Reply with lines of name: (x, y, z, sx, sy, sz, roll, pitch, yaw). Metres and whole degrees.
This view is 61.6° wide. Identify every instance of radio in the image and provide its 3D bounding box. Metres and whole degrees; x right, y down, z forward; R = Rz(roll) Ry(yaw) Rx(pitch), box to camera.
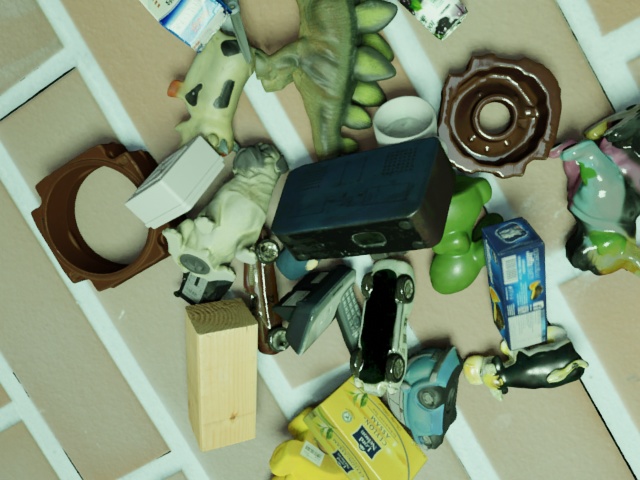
radio: (0.053, -0.048, 0.704, 0.230, 0.131, 0.073, -8, 139, 33)

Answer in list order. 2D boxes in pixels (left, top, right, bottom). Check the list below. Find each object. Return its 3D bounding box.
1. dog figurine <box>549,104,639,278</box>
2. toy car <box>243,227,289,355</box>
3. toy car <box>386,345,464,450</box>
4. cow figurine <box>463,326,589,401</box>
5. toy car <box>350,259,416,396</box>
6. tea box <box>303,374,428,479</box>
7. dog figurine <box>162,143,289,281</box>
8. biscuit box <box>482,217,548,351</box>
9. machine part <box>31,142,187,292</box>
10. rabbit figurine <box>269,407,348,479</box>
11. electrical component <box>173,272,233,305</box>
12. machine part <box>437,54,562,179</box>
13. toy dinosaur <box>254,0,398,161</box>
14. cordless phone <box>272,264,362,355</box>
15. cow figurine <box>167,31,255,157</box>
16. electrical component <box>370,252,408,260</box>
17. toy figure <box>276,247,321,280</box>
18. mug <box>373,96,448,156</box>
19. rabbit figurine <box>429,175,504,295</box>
dog figurine: (0.413, -0.054, 0.732, 0.192, 0.108, 0.219, -27, 99, 9)
toy car: (-0.091, 0.080, 0.829, 0.053, 0.089, 0.202, -12, 101, -25)
toy car: (0.155, 0.232, 0.822, 0.103, 0.109, 0.161, 15, 120, 30)
cow figurine: (0.299, 0.191, 0.790, 0.167, 0.098, 0.068, -20, 102, 11)
toy car: (0.095, 0.127, 0.794, 0.074, 0.056, 0.201, 1, 74, 34)
tea box: (0.068, 0.301, 0.815, 0.170, 0.098, 0.068, 49, 133, 10)
dog figurine: (-0.136, -0.046, 0.808, 0.172, 0.190, 0.121, -17, 128, 36)
biscuit box: (0.270, 0.064, 0.740, 0.059, 0.063, 0.202, -18, 128, 4)
machine part: (-0.333, -0.036, 0.850, 0.201, 0.087, 0.201, -28, 96, 11)
rabbit figurine: (-0.017, 0.381, 0.874, 0.162, 0.122, 0.173, 31, 116, -7)
electrical component: (-0.174, 0.053, 0.849, 0.075, 0.047, 0.119, 35, 108, 21)
machine part: (0.247, -0.172, 0.759, 0.179, 0.056, 0.179, 1, 99, 7)
toy dinosaur: (0.008, -0.255, 0.758, 0.199, 0.105, 0.470, 0, 110, 4)
cordless phone: (0.022, 0.144, 0.803, 0.089, 0.146, 0.184, -13, 108, 36)
cow figurine: (-0.156, -0.207, 0.801, 0.127, 0.085, 0.194, 30, 101, 8)
electrical component: (0.095, -0.016, 0.797, 0.045, 0.078, 0.102, -14, 111, 27)
toy figure: (-0.003, -0.004, 0.819, 0.154, 0.058, 0.064, -44, 79, 15)
mug: (0.132, -0.128, 0.741, 0.110, 0.107, 0.081, 31, 71, 29)
rabbit figurine: (0.196, -0.005, 0.782, 0.159, 0.121, 0.170, -14, 115, 3)
